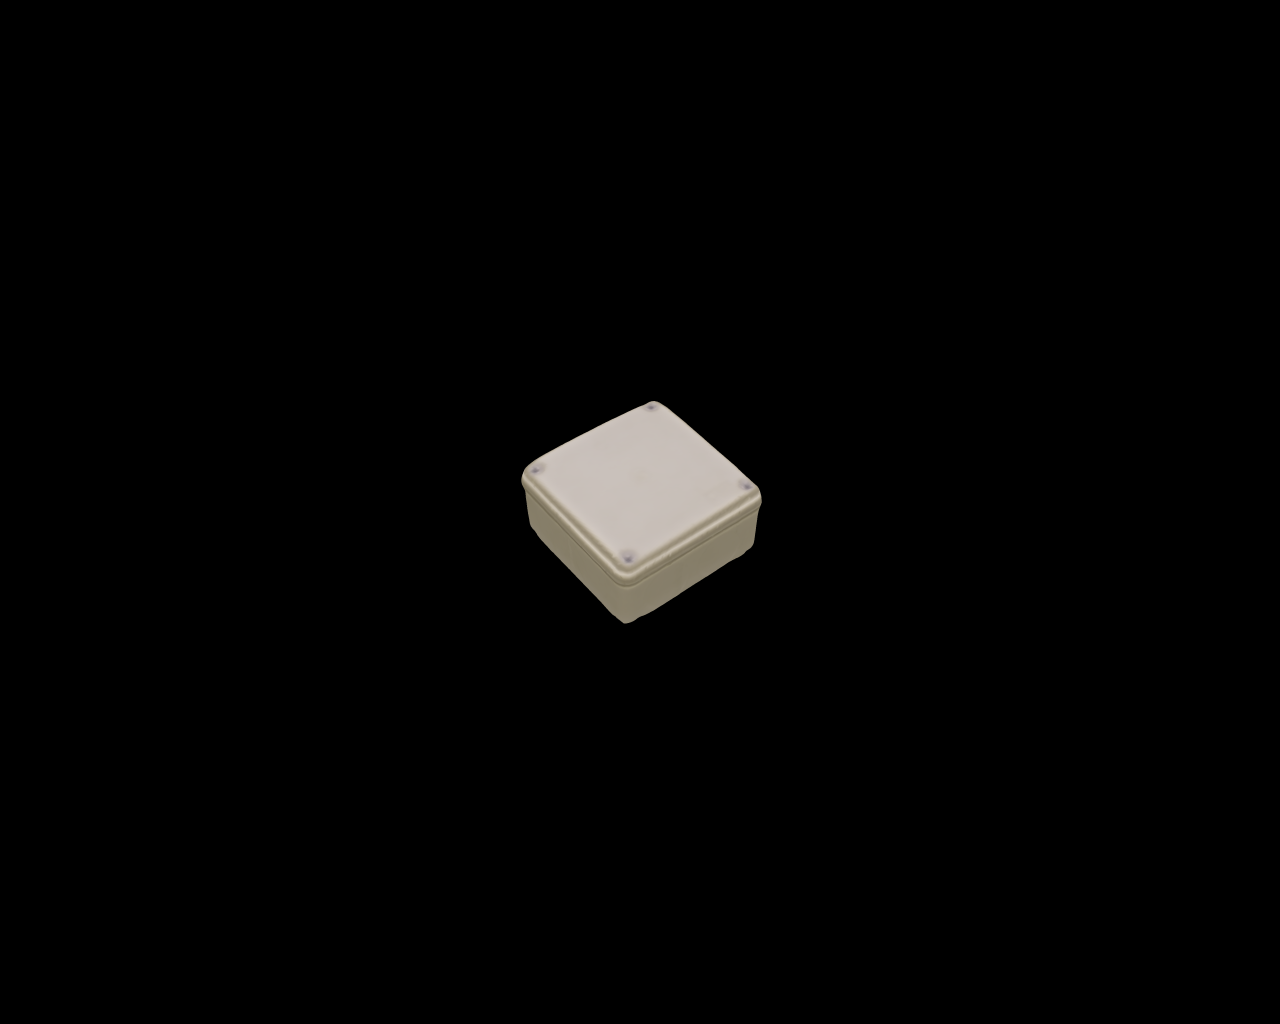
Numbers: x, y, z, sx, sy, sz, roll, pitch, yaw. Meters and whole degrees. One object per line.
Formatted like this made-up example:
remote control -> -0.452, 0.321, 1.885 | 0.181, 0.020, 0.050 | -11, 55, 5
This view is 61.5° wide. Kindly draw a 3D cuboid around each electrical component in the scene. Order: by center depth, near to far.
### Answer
electrical component -> 0.001, -0.003, 0.650 | 0.109, 0.056, 0.109 | -30, 54, -24
